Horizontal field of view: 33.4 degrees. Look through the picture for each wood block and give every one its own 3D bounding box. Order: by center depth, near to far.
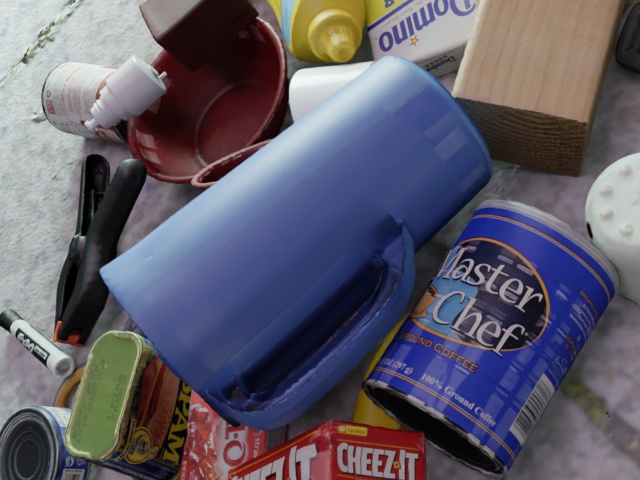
[{"bbox_3d":[0.162,-0.161,0.740,0.090,0.090,0.206,14,74,15],"label":"wood block"}]

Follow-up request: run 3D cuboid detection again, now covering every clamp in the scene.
[{"bbox_3d":[-0.187,0.005,0.896,0.120,0.039,0.171,-8,73,65],"label":"clamp"}]

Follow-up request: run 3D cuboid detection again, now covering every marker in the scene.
[{"bbox_3d":[-0.247,0.087,0.920,0.121,0.020,0.020,26,82,47],"label":"marker"}]

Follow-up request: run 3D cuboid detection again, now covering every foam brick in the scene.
[{"bbox_3d":[-0.101,-0.189,0.884,0.078,0.053,0.051,-39,52,9],"label":"foam brick"}]

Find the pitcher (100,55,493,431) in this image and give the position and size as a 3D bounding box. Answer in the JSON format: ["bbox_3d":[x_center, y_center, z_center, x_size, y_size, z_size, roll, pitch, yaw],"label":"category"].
[{"bbox_3d":[-0.004,0.001,0.680,0.243,0.145,0.149,-41,88,-4],"label":"pitcher"}]

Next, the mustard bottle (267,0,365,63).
[{"bbox_3d":[-0.005,-0.198,0.857,0.192,0.058,0.096,-110,29,-48],"label":"mustard bottle"}]

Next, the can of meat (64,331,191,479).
[{"bbox_3d":[-0.137,0.126,0.801,0.058,0.083,0.102,0,67,32],"label":"can of meat"}]

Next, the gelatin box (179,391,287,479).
[{"bbox_3d":[-0.062,0.141,0.781,0.073,0.030,0.089,-8,63,30],"label":"gelatin box"}]

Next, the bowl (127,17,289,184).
[{"bbox_3d":[-0.084,-0.110,0.903,0.162,0.055,0.162,-14,60,26],"label":"bowl"}]

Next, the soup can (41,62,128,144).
[{"bbox_3d":[-0.197,-0.125,0.974,0.102,0.068,0.068,13,74,36],"label":"soup can"}]

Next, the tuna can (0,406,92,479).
[{"bbox_3d":[-0.222,0.175,0.850,0.086,0.033,0.086,-11,73,36],"label":"tuna can"}]

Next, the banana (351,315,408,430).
[{"bbox_3d":[0.052,0.135,0.712,0.069,0.037,0.198,-2,66,7],"label":"banana"}]

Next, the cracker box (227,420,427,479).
[{"bbox_3d":[-0.006,0.229,0.629,0.164,0.072,0.213,-39,44,55],"label":"cracker box"}]

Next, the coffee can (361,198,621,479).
[{"bbox_3d":[0.105,0.060,0.659,0.103,0.102,0.140,24,72,38],"label":"coffee can"}]

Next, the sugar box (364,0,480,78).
[{"bbox_3d":[0.076,-0.215,0.842,0.093,0.048,0.176,-19,68,22],"label":"sugar box"}]

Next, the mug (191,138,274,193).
[{"bbox_3d":[-0.046,-0.019,0.790,0.093,0.081,0.117,-6,23,42],"label":"mug"}]

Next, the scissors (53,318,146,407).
[{"bbox_3d":[-0.169,0.080,0.887,0.096,0.016,0.201,-4,65,30],"label":"scissors"}]
